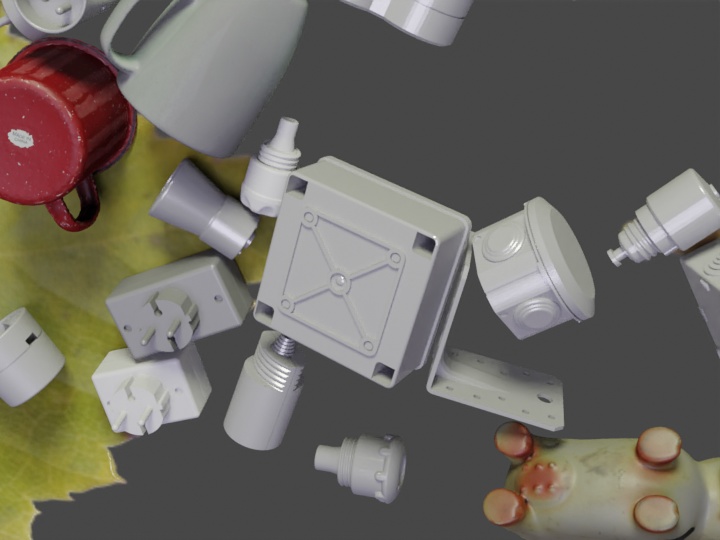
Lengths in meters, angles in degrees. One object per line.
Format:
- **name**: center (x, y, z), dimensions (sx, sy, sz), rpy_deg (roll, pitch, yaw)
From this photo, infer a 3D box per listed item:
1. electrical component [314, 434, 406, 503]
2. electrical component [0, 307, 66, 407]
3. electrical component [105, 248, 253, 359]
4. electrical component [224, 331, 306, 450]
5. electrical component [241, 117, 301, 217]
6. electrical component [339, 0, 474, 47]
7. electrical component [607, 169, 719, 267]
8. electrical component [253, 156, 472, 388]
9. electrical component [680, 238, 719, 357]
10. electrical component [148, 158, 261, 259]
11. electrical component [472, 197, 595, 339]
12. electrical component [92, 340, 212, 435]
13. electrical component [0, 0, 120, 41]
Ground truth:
- **electrical component**: center (0.000, 0.136, 0.756), dimensions (0.062, 0.048, 0.048), rpy_deg (7, 114, 12)
- **electrical component**: center (-0.240, 0.062, 0.750), dimensions (0.055, 0.055, 0.047), rpy_deg (-31, 110, 19)
- **electrical component**: center (-0.123, 0.029, 0.707), dimensions (0.083, 0.075, 0.047), rpy_deg (-18, 110, 15)
- **electrical component**: center (-0.062, 0.078, 0.739), dimensions (0.043, 0.043, 0.081), rpy_deg (21, 114, -2)
- **electrical component**: center (-0.053, -0.066, 0.680), dimensions (0.035, 0.035, 0.061), rpy_deg (19, 112, -1)
- **electrical component**: center (0.006, -0.190, 0.608), dimensions (0.138, 0.052, 0.073), rpy_deg (26, 114, -4)
- **electrical component**: center (0.188, -0.028, 0.661), dimensions (0.078, 0.040, 0.040), rpy_deg (-36, 104, 20)
- **electrical component**: center (0.000, 0.000, 0.672), dimensions (0.109, 0.056, 0.108), rpy_deg (26, 116, 20)
- **electrical component**: center (0.242, 0.028, 0.648), dimensions (0.048, 0.099, 0.099), rpy_deg (-27, 108, 4)
- **electrical component**: center (-0.098, -0.037, 0.696), dimensions (0.065, 0.044, 0.044), rpy_deg (34, 113, -12)
- **electrical component**: center (0.108, 0.000, 0.663), dimensions (0.051, 0.080, 0.080), rpy_deg (-25, 108, 22)
- **electrical component**: center (-0.147, 0.087, 0.735), dimensions (0.066, 0.076, 0.047), rpy_deg (-12, 111, 12)
- **electrical component**: center (-0.183, -0.160, 0.633), dimensions (0.079, 0.077, 0.043), rpy_deg (-22, 109, 17)
